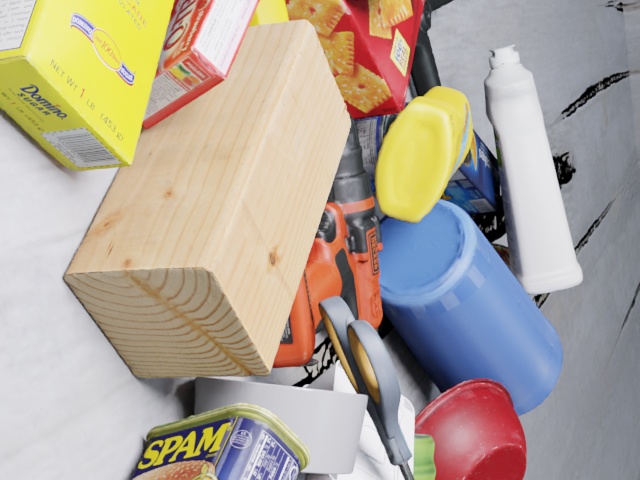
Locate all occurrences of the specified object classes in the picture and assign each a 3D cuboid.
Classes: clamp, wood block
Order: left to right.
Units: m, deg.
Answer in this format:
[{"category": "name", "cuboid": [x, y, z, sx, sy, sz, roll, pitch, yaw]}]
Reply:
[{"category": "wood block", "cuboid": [-0.055, -0.029, 0.631, 0.091, 0.090, 0.206, 65, 31, -41]}, {"category": "clamp", "cuboid": [0.092, -0.209, 1.053, 0.209, 0.036, 0.164, 22, 66, -62]}]

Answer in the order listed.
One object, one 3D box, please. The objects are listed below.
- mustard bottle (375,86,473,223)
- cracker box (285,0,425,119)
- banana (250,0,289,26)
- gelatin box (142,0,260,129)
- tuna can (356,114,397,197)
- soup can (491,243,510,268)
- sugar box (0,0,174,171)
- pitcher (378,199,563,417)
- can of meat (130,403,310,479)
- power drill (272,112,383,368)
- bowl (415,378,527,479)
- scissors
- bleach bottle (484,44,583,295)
[{"category": "mustard bottle", "cuboid": [0.095, -0.081, 0.905, 0.191, 0.058, 0.096, -44, 148, -70]}, {"category": "cracker box", "cuboid": [0.015, -0.225, 0.841, 0.213, 0.072, 0.164, 57, 37, -47]}, {"category": "banana", "cuboid": [-0.050, -0.154, 0.733, 0.069, 0.037, 0.198, -43, 126, -39]}, {"category": "gelatin box", "cuboid": [-0.075, -0.115, 0.615, 0.030, 0.073, 0.089, 40, 47, -28]}, {"category": "tuna can", "cuboid": [0.055, -0.081, 0.955, 0.086, 0.034, 0.086, -4, 90, -66]}, {"category": "soup can", "cuboid": [0.185, 0.061, 1.184, 0.102, 0.069, 0.068, -65, 143, -47]}, {"category": "sugar box", "cuboid": [-0.118, -0.133, 0.559, 0.093, 0.048, 0.176, 51, 42, -52]}, {"category": "pitcher", "cuboid": [0.132, 0.058, 1.003, 0.145, 0.149, 0.242, -45, 138, -4]}, {"category": "can of meat", "cuboid": [-0.065, 0.143, 0.568, 0.057, 0.102, 0.083, 49, 42, -24]}, {"category": "power drill", "cuboid": [-0.005, 0.001, 0.778, 0.187, 0.057, 0.184, -31, 115, -63]}, {"category": "bowl", "cuboid": [0.134, 0.207, 0.958, 0.161, 0.055, 0.162, -20, 126, -31]}, {"category": "scissors", "cuboid": [0.051, 0.127, 0.678, 0.202, 0.016, 0.096, 64, -13, 3]}, {"category": "bleach bottle", "cuboid": [0.214, -0.076, 1.112, 0.102, 0.068, 0.251, -92, 169, -78]}]
